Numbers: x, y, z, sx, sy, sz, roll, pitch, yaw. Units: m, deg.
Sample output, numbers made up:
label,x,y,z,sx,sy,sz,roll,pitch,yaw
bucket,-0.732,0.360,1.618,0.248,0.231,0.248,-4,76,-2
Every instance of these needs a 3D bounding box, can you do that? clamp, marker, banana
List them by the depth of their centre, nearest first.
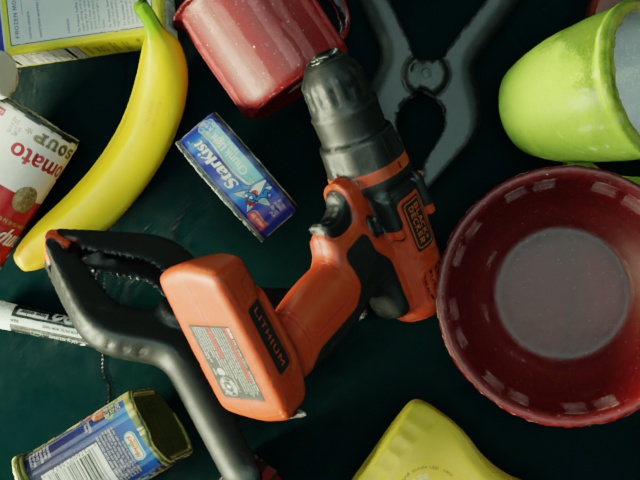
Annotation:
label,x,y,z,sx,sy,sz,roll,pitch,yaw
clamp,-0.080,0.046,0.681,0.210,0.036,0.164,33,49,13
clamp,0.080,-0.113,0.708,0.120,0.039,0.171,-2,92,11
banana,-0.137,-0.061,0.713,0.069,0.037,0.198,20,103,-34
marker,-0.165,0.062,0.728,0.121,0.020,0.020,11,87,6

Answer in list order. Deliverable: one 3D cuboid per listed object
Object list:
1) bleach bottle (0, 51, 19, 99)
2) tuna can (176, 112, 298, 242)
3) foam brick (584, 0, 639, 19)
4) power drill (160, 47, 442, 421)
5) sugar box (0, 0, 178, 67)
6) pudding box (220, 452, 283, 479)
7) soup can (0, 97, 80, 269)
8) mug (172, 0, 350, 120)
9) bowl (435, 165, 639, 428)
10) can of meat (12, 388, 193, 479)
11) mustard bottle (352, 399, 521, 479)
label,x,y,z,sx,sy,sz,roll,pitch,yaw
bleach bottle,-0.314,-0.091,0.701,0.251,0.068,0.102,-2,85,18
tuna can,-0.053,-0.041,0.691,0.034,0.086,0.086,-41,84,0
foam brick,0.216,-0.153,0.693,0.078,0.051,0.053,15,86,6
power drill,-0.004,0.001,0.628,0.187,0.057,0.184,-39,113,-38
sugar box,-0.191,-0.170,0.734,0.176,0.048,0.093,-6,86,8
pudding box,-0.074,0.190,0.675,0.039,0.090,0.113,40,90,6
soup can,-0.216,-0.041,0.715,0.068,0.068,0.102,32,89,6
mug,-0.027,-0.138,0.702,0.117,0.093,0.081,-33,89,-35
bowl,0.156,0.035,0.679,0.162,0.055,0.162,0,89,9
can of meat,-0.134,0.138,0.679,0.084,0.102,0.057,-32,83,0
mustard bottle,0.111,0.192,0.674,0.191,0.058,0.096,35,88,6
